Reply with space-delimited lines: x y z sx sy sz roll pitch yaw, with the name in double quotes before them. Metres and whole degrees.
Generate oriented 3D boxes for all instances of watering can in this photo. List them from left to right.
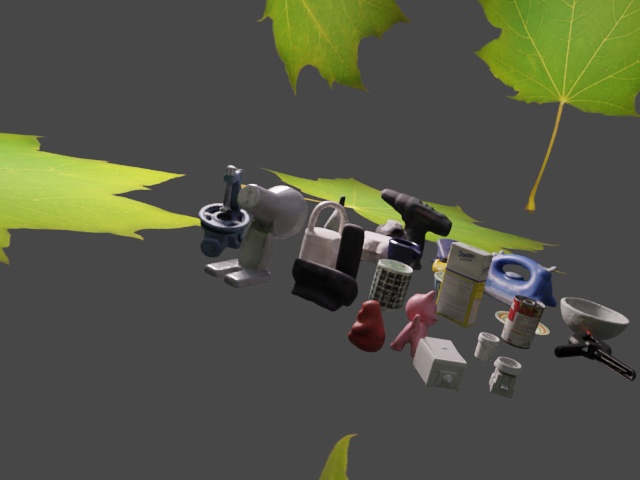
"watering can" 0.014 0.005 1.353 0.101 0.194 0.172 2 18 -42

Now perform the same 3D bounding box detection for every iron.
"iron" 0.541 0.101 1.613 0.119 0.141 0.257 2 18 -42

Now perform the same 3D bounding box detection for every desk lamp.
"desk lamp" -0.131 -0.019 1.259 0.117 0.213 0.204 21 15 26

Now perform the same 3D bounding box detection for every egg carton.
"egg carton" 0.165 0.024 1.698 0.107 0.069 0.150 15 13 3

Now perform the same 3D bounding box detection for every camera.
"camera" 0.244 -0.014 1.868 0.143 0.101 0.136 11 14 -13

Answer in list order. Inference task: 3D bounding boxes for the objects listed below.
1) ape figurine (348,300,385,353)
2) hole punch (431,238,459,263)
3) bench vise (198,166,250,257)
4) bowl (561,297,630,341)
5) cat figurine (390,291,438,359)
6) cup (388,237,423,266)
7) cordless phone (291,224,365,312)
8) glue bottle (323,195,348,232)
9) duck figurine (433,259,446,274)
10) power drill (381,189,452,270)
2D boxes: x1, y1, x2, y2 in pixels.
"ape figurine" 0.088 0.153 1.047 0.078 0.092 0.075 0 19 -45
"hole punch" 0.419 0.052 1.798 0.109 0.091 0.101 10 14 -15
"bench vise" -0.229 -0.081 1.399 0.121 0.220 0.207 11 14 -11
"bowl" 0.692 0.211 1.466 0.167 0.075 0.167 13 13 -3
"cat figurine" 0.190 0.152 1.101 0.067 0.118 0.128 18 14 15
"cup" 0.234 0.054 1.591 0.092 0.095 0.117 4 17 -37
"cordless phone" 0.022 0.044 1.223 0.147 0.185 0.094 18 14 16
"glue bottle" 0.047 -0.042 1.622 0.077 0.173 0.037 22 15 29
"duck figurine" 0.390 0.072 1.698 0.104 0.086 0.078 21 15 28
"power drill" 0.266 -0.025 1.704 0.229 0.208 0.076 18 14 15
